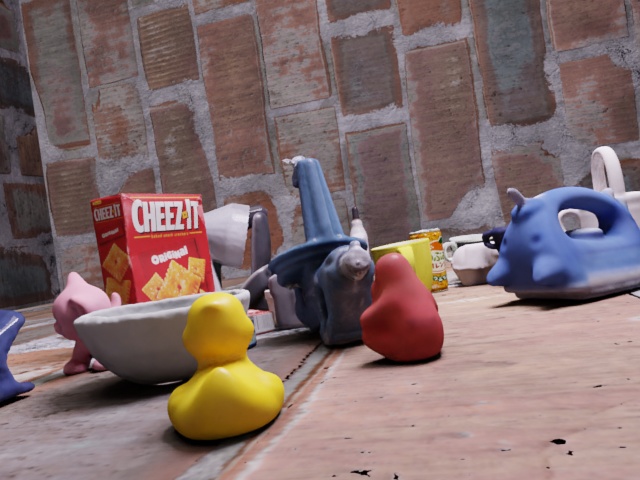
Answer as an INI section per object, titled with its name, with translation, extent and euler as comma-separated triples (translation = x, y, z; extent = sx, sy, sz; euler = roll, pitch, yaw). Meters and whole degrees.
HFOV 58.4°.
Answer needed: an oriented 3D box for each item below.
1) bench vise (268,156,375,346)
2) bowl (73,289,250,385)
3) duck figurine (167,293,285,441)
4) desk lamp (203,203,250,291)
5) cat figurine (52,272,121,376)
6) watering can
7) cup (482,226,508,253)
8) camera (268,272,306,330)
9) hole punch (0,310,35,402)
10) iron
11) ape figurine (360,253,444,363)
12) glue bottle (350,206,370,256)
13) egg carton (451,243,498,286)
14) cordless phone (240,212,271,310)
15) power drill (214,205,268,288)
[bench vise]
translation = 0.016, 0.001, 0.656
extent = 0.122, 0.220, 0.206
euler = -8, 0, -34
[bowl]
translation = -0.146, 0.097, 0.558
extent = 0.167, 0.075, 0.167
euler = -8, 0, 0
[duck figurine]
translation = -0.066, 0.079, 0.384
extent = 0.077, 0.086, 0.104
euler = -8, 0, -8
[desk lamp]
translation = -0.220, 0.041, 1.078
extent = 0.203, 0.213, 0.118
euler = -8, 0, -11
[cat figurine]
translation = -0.269, 0.094, 0.683
extent = 0.067, 0.118, 0.128
euler = -8, 0, 10
[watering can]
translation = 0.458, -0.049, 0.884
extent = 0.173, 0.194, 0.101
euler = -8, 0, -9
[cup]
translation = 0.310, 0.023, 0.902
extent = 0.092, 0.095, 0.117
euler = -8, 0, -41
[camera]
translation = 0.000, 0.065, 0.836
extent = 0.137, 0.101, 0.143
euler = -8, 0, 1
[hole punch]
translation = -0.342, 0.117, 0.540
extent = 0.108, 0.091, 0.101
euler = -8, 0, 15
[iron]
translation = 0.332, -0.005, 0.721
extent = 0.259, 0.141, 0.118
euler = -8, 0, -26
[ape figurine]
translation = 0.070, 0.057, 0.500
extent = 0.078, 0.092, 0.076
euler = -8, 0, -14
[glue bottle]
translation = 0.081, 0.018, 1.154
extent = 0.037, 0.173, 0.078
euler = -8, 0, 1
[egg carton]
translation = 0.305, 0.037, 0.998
extent = 0.150, 0.069, 0.107
euler = -8, 0, 9
[cordless phone]
translation = -0.119, 0.041, 1.065
extent = 0.094, 0.185, 0.148
euler = -8, 0, 6
[power drill]
translation = -0.209, 0.043, 1.190
extent = 0.230, 0.208, 0.075
euler = -8, 0, -10
